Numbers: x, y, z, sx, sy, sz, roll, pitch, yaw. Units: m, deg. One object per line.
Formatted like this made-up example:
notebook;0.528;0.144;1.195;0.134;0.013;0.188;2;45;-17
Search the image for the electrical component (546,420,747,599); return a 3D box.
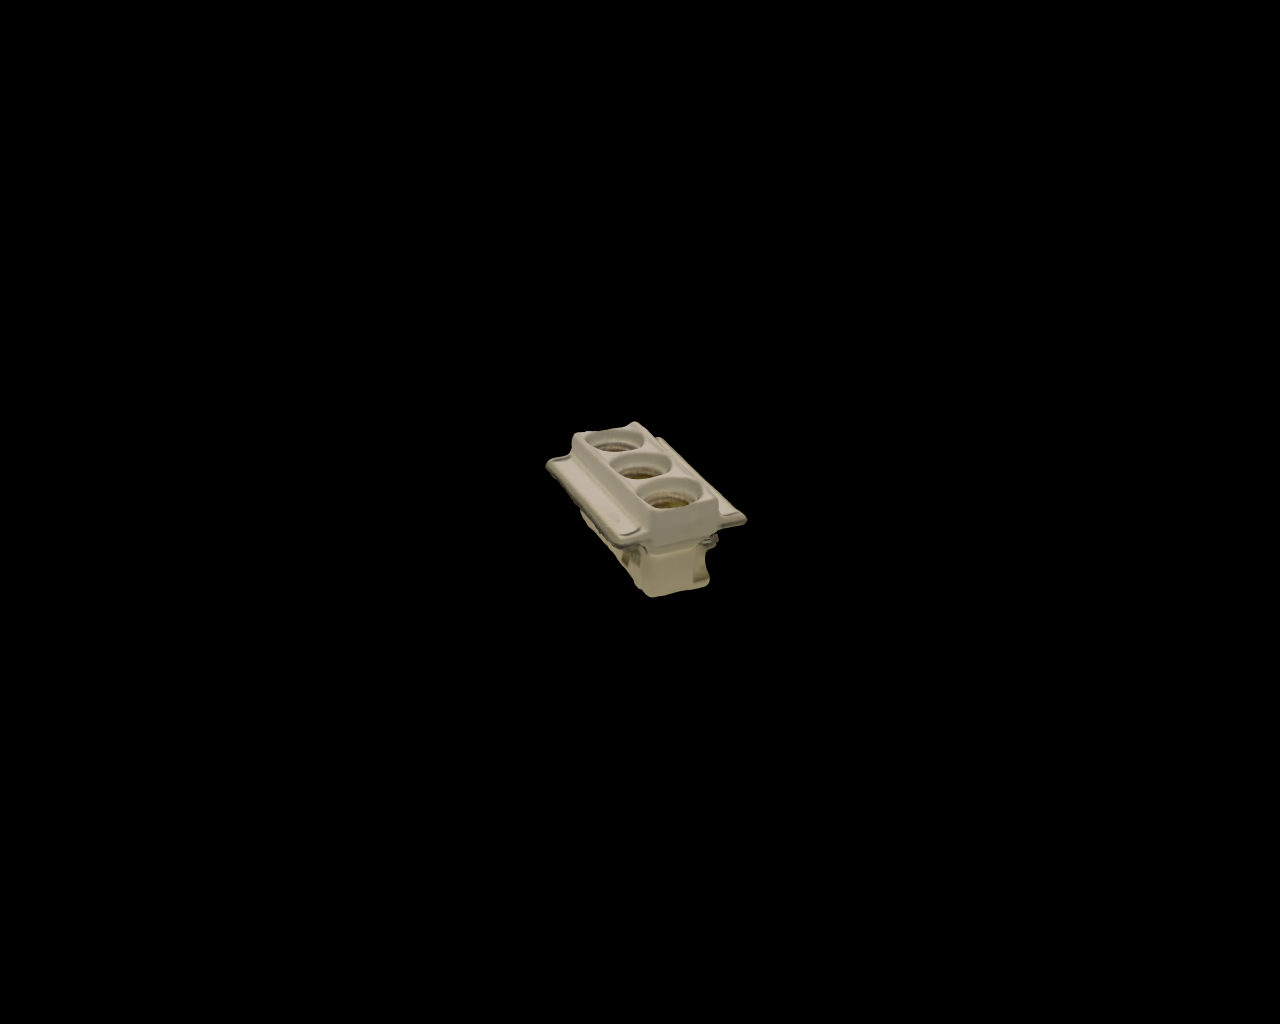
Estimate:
electrical component;0.001;-0.003;0.650;0.079;0.063;0.121;-11;29;-21
